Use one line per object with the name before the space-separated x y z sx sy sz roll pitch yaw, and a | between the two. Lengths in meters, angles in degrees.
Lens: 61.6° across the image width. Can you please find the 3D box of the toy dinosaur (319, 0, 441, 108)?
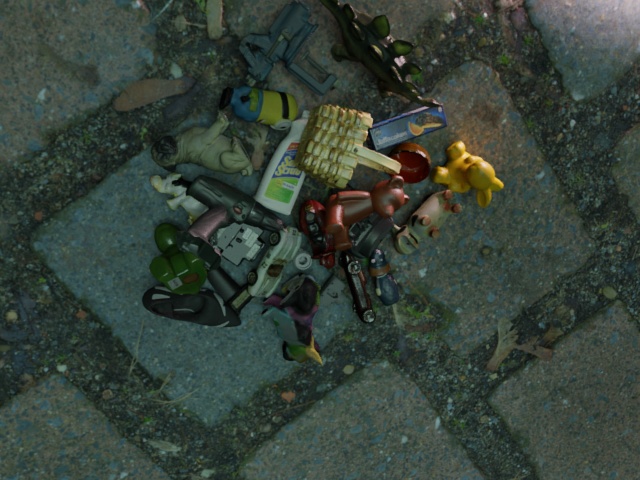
toy dinosaur | 0.110 -0.447 1.216 0.471 0.199 0.105 35 89 -18

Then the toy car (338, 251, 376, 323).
toy car | 0.099 0.121 1.389 0.053 0.089 0.202 -18 104 -7

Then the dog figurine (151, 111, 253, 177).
dog figurine | -0.271 -0.187 1.239 0.190 0.121 0.172 -31 88 2

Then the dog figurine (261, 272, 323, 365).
dog figurine | -0.041 0.214 1.367 0.191 0.108 0.219 -35 111 5

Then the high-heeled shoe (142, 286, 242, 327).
high-heeled shoe | -0.298 0.169 1.281 0.249 0.145 0.086 22 97 -14

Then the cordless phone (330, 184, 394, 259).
cordless phone | 0.084 -0.053 1.365 0.184 0.089 0.146 38 93 -5

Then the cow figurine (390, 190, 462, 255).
cow figurine | 0.259 -0.042 1.385 0.085 0.127 0.195 47 75 -18

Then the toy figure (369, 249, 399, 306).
toy figure | 0.163 0.097 1.414 0.058 0.064 0.154 -14 102 30

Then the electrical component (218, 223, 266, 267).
electrical component | -0.202 -0.005 1.312 0.134 0.058 0.115 38 94 -17

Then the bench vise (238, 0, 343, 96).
bench vise | -0.060 -0.407 1.230 0.240 0.129 0.223 36 97 -13

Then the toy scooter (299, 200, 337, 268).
toy scooter | -0.003 -0.004 1.313 0.075 0.135 0.183 -17 106 9

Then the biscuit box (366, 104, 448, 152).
biscuit box | 0.212 -0.281 1.344 0.203 0.059 0.062 -21 106 -7

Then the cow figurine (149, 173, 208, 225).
cow figurine | -0.314 -0.106 1.260 0.098 0.068 0.167 -46 110 -6

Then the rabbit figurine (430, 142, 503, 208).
rabbit figurine | 0.380 -0.155 1.350 0.162 0.173 0.122 44 86 -13

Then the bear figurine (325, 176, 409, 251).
bear figurine | 0.114 -0.066 1.263 0.196 0.132 0.120 -9 147 11

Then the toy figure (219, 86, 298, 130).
toy figure | -0.136 -0.308 1.230 0.180 0.082 0.089 13 113 -27

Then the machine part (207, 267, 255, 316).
machine part | -0.228 0.114 1.332 0.138 0.039 0.084 47 65 -13

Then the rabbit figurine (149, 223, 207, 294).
rabbit figurine | -0.324 0.034 1.256 0.121 0.170 0.159 -31 148 -3

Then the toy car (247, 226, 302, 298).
toy car | -0.112 0.054 1.320 0.073 0.056 0.201 14 112 -51

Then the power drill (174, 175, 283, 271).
power drill | -0.208 -0.033 1.193 0.232 0.086 0.207 35 53 -9
